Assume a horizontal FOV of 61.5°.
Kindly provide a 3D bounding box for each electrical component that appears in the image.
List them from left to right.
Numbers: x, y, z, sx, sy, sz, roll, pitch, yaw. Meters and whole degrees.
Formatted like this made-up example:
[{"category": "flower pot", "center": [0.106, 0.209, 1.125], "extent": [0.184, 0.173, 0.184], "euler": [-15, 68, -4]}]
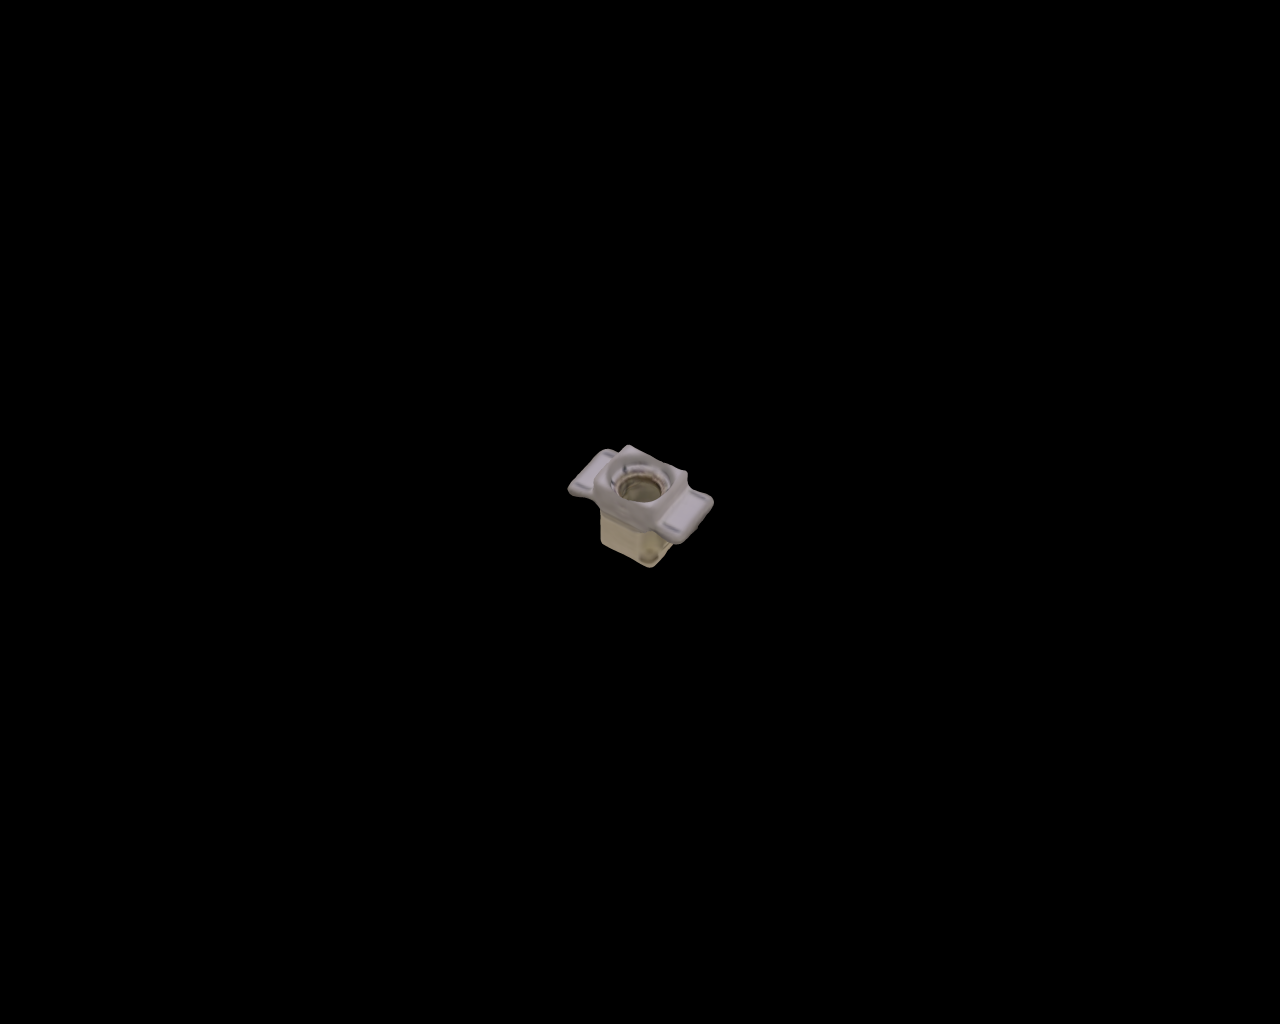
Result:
[{"category": "electrical component", "center": [0.001, -0.003, 0.650], "extent": [0.081, 0.063, 0.042], "euler": [27, 53, 22]}]
